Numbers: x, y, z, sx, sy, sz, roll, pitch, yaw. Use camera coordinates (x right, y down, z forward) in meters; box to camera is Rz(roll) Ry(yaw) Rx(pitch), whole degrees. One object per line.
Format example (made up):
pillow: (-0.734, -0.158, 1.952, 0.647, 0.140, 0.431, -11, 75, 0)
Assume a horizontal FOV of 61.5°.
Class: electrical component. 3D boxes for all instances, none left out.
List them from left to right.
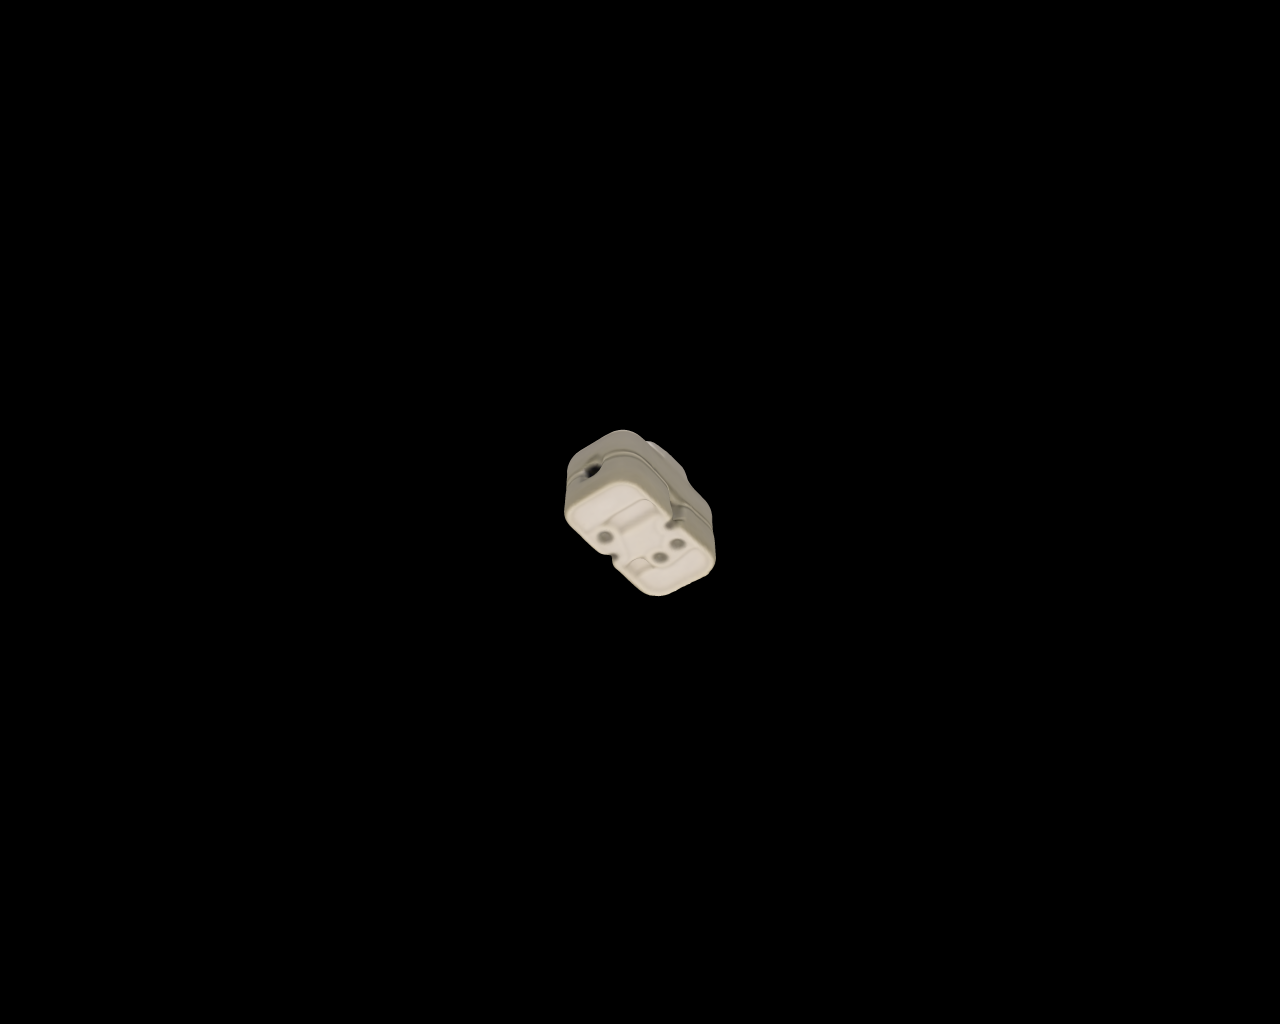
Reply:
electrical component: (0.001, -0.003, 0.650, 0.053, 0.059, 0.095, -30, -54, 24)
